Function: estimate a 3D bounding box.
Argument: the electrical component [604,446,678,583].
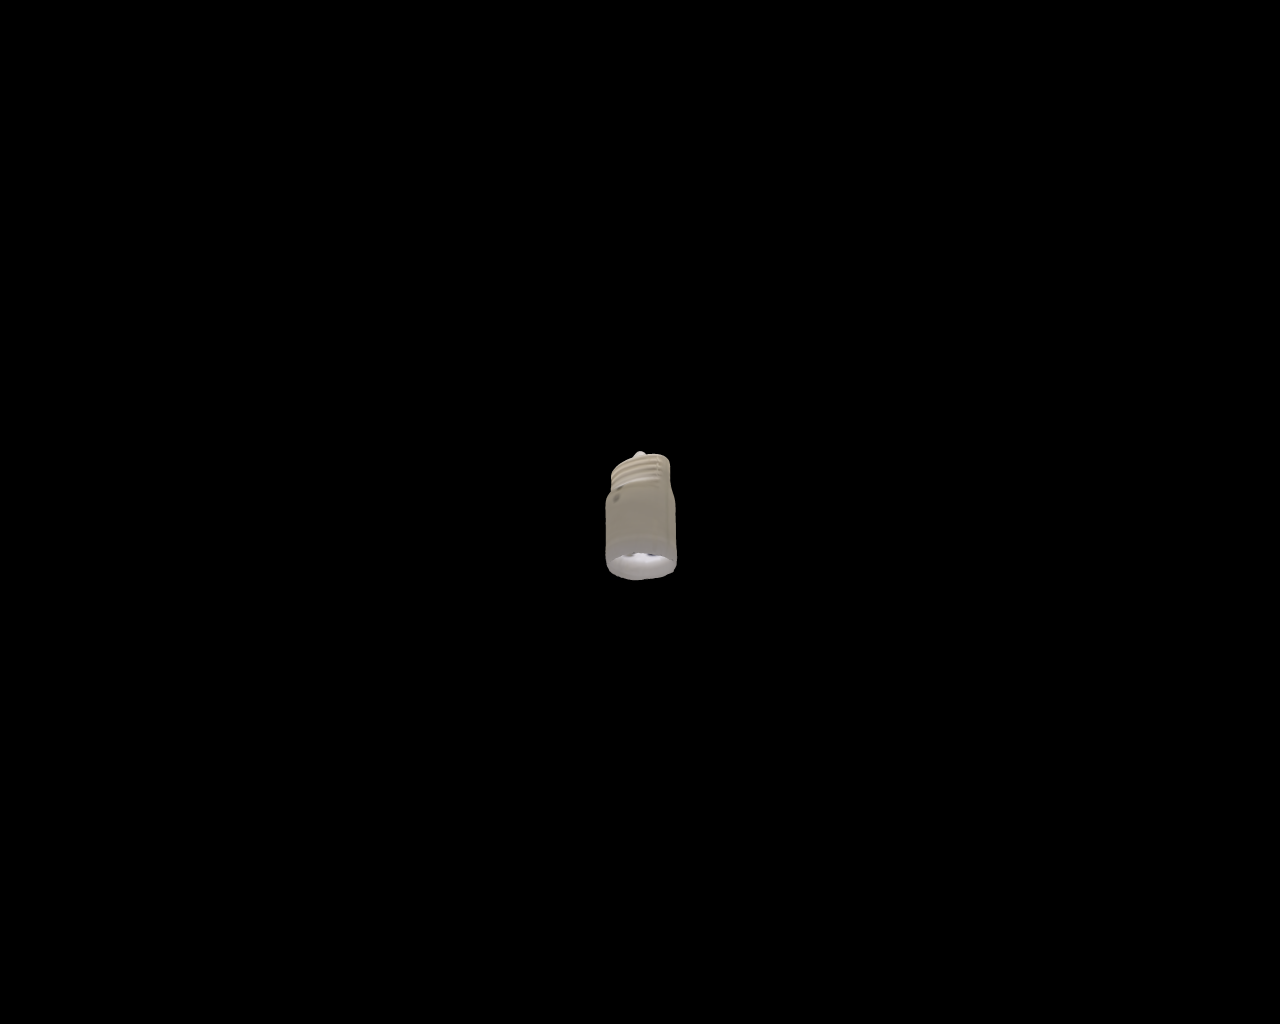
[{"bbox_3d":[0.001,-0.003,0.650,0.043,0.081,0.043,0,-26,0],"label":"electrical component"}]
